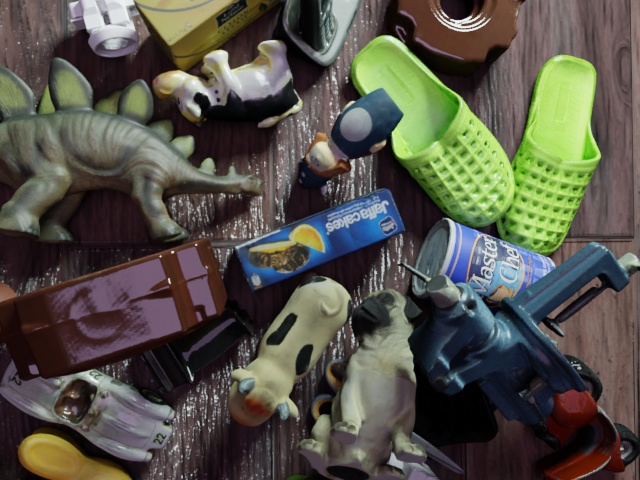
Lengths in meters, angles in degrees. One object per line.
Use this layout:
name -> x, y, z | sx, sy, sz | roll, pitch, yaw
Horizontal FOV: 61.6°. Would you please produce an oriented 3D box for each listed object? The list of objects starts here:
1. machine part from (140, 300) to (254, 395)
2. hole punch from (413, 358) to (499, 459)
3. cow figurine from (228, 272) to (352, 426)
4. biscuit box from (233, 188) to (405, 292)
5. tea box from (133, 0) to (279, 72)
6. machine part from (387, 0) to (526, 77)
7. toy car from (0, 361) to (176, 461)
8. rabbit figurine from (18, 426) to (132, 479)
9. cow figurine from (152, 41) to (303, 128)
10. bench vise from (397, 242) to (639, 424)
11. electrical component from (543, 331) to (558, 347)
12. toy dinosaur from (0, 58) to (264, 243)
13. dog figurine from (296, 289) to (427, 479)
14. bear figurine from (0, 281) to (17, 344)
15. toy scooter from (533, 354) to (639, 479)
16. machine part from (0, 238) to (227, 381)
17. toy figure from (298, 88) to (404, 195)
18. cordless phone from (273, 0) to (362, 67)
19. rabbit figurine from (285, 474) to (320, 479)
machine part -> -0.149, 0.124, 0.653 | 0.139, 0.039, 0.084 | -28, 87, -5
hole punch -> 0.158, 0.187, 0.675 | 0.116, 0.092, 0.142 | -17, 95, 26
cow figurine -> -0.034, 0.129, 0.622 | 0.085, 0.127, 0.195 | 37, 83, -2
biscuit box -> -0.001, -0.002, 0.659 | 0.203, 0.063, 0.059 | -22, 94, -6
tea box -> -0.122, -0.282, 0.630 | 0.169, 0.098, 0.068 | -38, 94, -4
machine part -> 0.174, -0.301, 0.686 | 0.179, 0.056, 0.179 | 0, 90, -6
toy car -> -0.268, 0.190, 0.628 | 0.202, 0.056, 0.073 | 29, 86, -5
rabbit figurine -> -0.303, 0.296, 0.610 | 0.173, 0.122, 0.162 | -13, 82, -21
cow figurine -> -0.110, -0.174, 0.647 | 0.167, 0.068, 0.098 | -17, 98, -6
bench vise -> 0.217, 0.078, 0.555 | 0.240, 0.129, 0.223 | -39, 103, 6
electrical component -> 0.251, 0.159, 0.652 | 0.102, 0.045, 0.078 | -43, 73, 10
toy dinosaur -> -0.296, -0.094, 0.608 | 0.471, 0.105, 0.198 | 2, 82, -16
dog figurine -> 0.055, 0.170, 0.630 | 0.121, 0.172, 0.191 | 28, 45, -16
bear figurine -> -0.410, 0.042, 0.579 | 0.120, 0.132, 0.196 | -31, 87, -2
toy scooter -> 0.319, 0.247, 0.692 | 0.135, 0.075, 0.183 | -38, 99, -5
machine part -> -0.203, 0.066, 0.564 | 0.201, 0.201, 0.087 | -16, 94, -7
toy figure -> 0.028, -0.117, 0.647 | 0.154, 0.057, 0.064 | -39, 50, 18
cordless phone -> 0.004, -0.293, 0.601 | 0.089, 0.184, 0.146 | 23, 87, -2
rabbit figurine -> 0.008, 0.351, 0.637 | 0.159, 0.121, 0.170 | 40, 90, 12
